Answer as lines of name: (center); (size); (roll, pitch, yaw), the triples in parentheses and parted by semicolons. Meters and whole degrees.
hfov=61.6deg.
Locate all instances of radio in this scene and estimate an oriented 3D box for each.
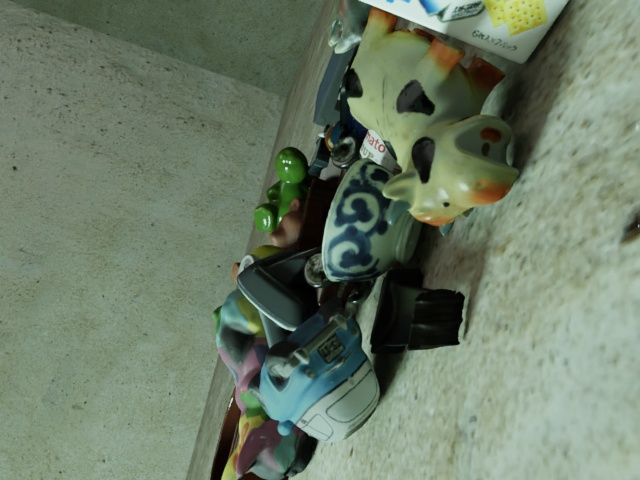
radio: (0.057, -0.318, 0.997); (0.229, 0.073, 0.131); (116, 165, -47)

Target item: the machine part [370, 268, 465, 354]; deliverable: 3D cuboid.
machine part: (0.072, 0.060, 0.440); (0.139, 0.039, 0.084); (169, 123, -79)

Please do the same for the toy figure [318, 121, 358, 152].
toy figure: (0.037, -0.171, 0.889); (0.154, 0.064, 0.057); (-138, 51, -77)

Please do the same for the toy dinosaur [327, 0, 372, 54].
toy dinosaur: (0.119, -0.384, 0.610); (0.405, 0.192, 0.131); (-49, -36, -22)

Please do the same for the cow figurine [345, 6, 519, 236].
cow figurine: (0.079, -0.090, 0.421); (0.127, 0.085, 0.195); (-64, 37, 27)

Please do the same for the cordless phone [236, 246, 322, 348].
cordless phone: (-0.020, 0.103, 0.640); (0.146, 0.089, 0.184); (-21, -81, -71)

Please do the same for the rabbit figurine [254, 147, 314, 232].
rabbit figurine: (-0.050, -0.108, 1.103); (0.159, 0.121, 0.170); (-45, -38, -66)

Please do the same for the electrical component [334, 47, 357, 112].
electrical component: (0.071, -0.253, 0.862); (0.134, 0.058, 0.114); (-109, 39, -72)

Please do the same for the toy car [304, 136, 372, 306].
toy car: (0.039, -0.019, 0.599); (0.053, 0.089, 0.202); (1, 70, 34)

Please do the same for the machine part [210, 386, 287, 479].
machine part: (-0.103, 0.307, 0.807); (0.201, 0.087, 0.201); (133, 153, -67)

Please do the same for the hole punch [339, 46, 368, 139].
hole punch: (0.080, -0.178, 0.638); (0.115, 0.092, 0.142); (93, -163, -73)

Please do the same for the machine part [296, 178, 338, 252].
machine part: (-0.002, -0.002, 0.784); (0.179, 0.056, 0.179); (-164, 86, -89)

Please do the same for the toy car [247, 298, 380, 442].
toy car: (0.006, 0.128, 0.493); (0.109, 0.103, 0.161); (-37, -12, -27)

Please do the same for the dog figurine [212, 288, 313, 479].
dog figurine: (-0.081, 0.186, 0.668); (0.108, 0.191, 0.219); (-51, 9, 48)

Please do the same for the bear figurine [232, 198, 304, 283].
bear figurine: (-0.076, 0.026, 1.010); (0.120, 0.132, 0.195); (54, 141, 30)

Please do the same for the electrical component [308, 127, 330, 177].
electrical component: (0.009, -0.147, 1.036); (0.075, 0.048, 0.119); (140, 147, -71)

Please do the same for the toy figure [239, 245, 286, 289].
toy figure: (-0.090, 0.095, 0.813); (0.089, 0.082, 0.180); (-75, -6, -75)
